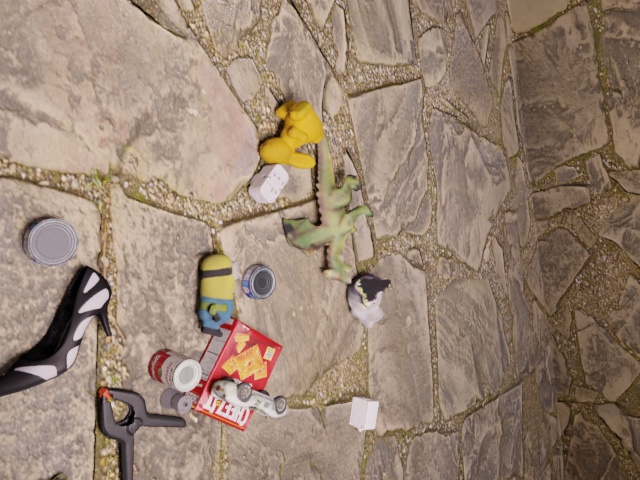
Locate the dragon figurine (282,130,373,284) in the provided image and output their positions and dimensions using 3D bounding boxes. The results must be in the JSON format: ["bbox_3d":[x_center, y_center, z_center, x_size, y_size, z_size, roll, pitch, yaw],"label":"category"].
[{"bbox_3d":[0.004,-0.070,1.391,0.246,0.122,0.406,-35,106,-31],"label":"dragon figurine"}]

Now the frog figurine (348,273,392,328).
[{"bbox_3d":[0.140,0.182,1.541,0.155,0.123,0.140,97,18,-52],"label":"frog figurine"}]
